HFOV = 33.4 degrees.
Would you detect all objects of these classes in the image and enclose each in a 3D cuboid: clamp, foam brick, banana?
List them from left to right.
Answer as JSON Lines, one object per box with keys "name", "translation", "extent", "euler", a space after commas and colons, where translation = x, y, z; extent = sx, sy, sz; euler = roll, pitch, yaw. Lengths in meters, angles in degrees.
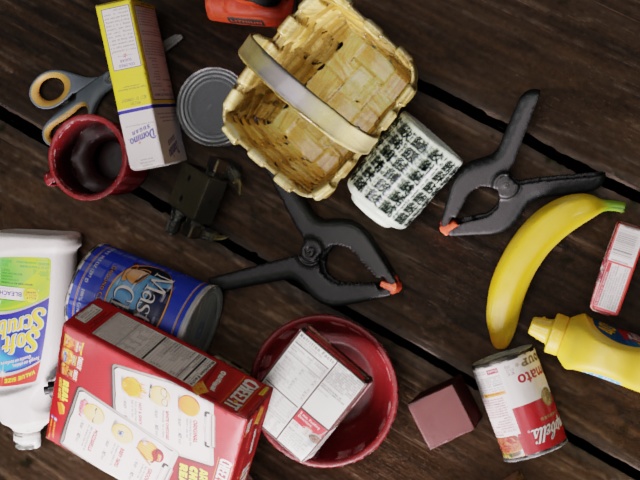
{"name": "clamp", "translation": [-0.008, 0.001, 1.143], "extent": [0.210, 0.036, 0.164], "euler": [17, 97, 17]}
{"name": "foam brick", "translation": [0.129, 0.175, 1.092], "extent": [0.053, 0.078, 0.051], "euler": [-27, 84, 14]}
{"name": "clamp", "translation": [0.200, -0.055, 1.085], "extent": [0.120, 0.039, 0.172], "euler": [44, 108, 4]}
{"name": "banana", "translation": [0.218, 0.022, 1.073], "extent": [0.069, 0.037, 0.198], "euler": [39, 108, 4]}

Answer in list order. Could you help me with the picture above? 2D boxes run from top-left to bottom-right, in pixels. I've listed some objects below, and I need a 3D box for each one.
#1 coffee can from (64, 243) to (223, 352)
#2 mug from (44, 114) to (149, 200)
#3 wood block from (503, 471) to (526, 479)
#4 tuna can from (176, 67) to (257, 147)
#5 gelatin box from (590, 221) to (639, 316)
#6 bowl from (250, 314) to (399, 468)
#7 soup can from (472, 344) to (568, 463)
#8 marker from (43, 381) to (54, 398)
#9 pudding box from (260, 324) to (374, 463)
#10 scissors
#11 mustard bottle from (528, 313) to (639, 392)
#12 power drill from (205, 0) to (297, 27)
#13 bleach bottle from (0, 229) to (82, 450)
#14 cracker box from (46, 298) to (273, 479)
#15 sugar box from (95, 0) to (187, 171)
{"name": "coffee can", "translation": [-0.191, 0.074, 1.161], "extent": [0.140, 0.102, 0.103], "euler": [20, 97, 14]}
{"name": "mug", "translation": [-0.249, -0.085, 1.181], "extent": [0.117, 0.081, 0.093], "euler": [-24, 86, 15]}
{"name": "wood block", "translation": [0.141, 0.335, 1.088], "extent": [0.206, 0.090, 0.090], "euler": [-37, 82, 14]}
{"name": "tuna can", "translation": [-0.111, -0.145, 1.166], "extent": [0.086, 0.033, 0.086], "euler": [1, 92, 15]}
{"name": "gelatin box", "translation": [0.290, 0.027, 1.045], "extent": [0.030, 0.073, 0.089], "euler": [19, 97, 13]}
{"name": "bowl", "translation": [0.009, 0.156, 1.135], "extent": [0.162, 0.055, 0.162], "euler": [1, 93, 15]}
{"name": "soup can", "translation": [0.201, 0.164, 1.077], "extent": [0.068, 0.068, 0.102], "euler": [-20, 87, 15]}
{"name": "marker", "translation": [-0.250, 0.159, 1.201], "extent": [0.121, 0.020, 0.020], "euler": [-10, 90, -7]}
{"name": "pudding box", "translation": [-0.014, 0.157, 1.092], "extent": [0.090, 0.039, 0.113], "euler": [40, 100, 11]}
{"name": "scissors", "translation": [-0.253, -0.191, 1.212], "extent": [0.202, 0.016, 0.096], "euler": [-44, 81, 12]}
{"name": "mustard bottle", "translation": [0.296, 0.115, 1.035], "extent": [0.192, 0.096, 0.058], "euler": [19, 98, 14]}
{"name": "power drill", "translation": [-0.110, -0.260, 1.083], "extent": [0.184, 0.187, 0.057], "euler": [8, 96, 13]}
{"name": "bleach bottle", "translation": [-0.326, 0.115, 1.221], "extent": [0.102, 0.068, 0.251], "euler": [3, 96, 9]}
{"name": "cracker box", "translation": [-0.168, 0.177, 1.093], "extent": [0.214, 0.072, 0.164], "euler": [25, 123, 13]}
{"name": "sugar box", "translation": [-0.190, -0.165, 1.147], "extent": [0.048, 0.093, 0.176], "euler": [-8, 96, 10]}
